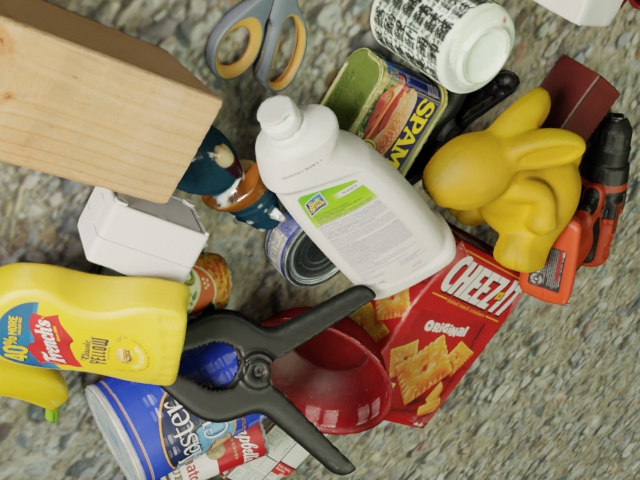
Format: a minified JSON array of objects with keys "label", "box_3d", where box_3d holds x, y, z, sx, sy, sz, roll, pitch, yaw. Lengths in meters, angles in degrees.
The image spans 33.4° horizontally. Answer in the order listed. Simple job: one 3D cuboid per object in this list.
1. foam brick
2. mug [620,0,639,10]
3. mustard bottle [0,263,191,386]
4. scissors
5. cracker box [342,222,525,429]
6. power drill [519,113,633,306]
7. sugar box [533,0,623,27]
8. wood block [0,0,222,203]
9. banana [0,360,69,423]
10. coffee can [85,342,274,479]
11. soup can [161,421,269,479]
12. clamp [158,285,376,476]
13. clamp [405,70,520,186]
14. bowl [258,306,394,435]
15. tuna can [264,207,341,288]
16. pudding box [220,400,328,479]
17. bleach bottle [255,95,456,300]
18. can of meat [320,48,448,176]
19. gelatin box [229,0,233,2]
[{"label":"foam brick","box_3d":[0.251,-0.136,1.073,0.051,0.053,0.078,20,110,-47]},{"label":"mug","box_3d":[0.276,-0.257,0.970,0.093,0.082,0.117,17,110,-47]},{"label":"mustard bottle","box_3d":[-0.198,0.060,0.807,0.191,0.058,0.096,9,138,-8]},{"label":"scissors","box_3d":[-0.040,-0.199,0.801,0.096,0.016,0.202,-18,133,-29]},{"label":"cracker box","box_3d":[0.110,0.093,1.130,0.164,0.072,0.214,24,105,-49]},{"label":"power drill","box_3d":[0.280,-0.028,1.138,0.187,0.057,0.184,-35,136,-48]},{"label":"sugar box","box_3d":[0.168,-0.239,0.818,0.048,0.176,0.093,-7,126,-36]},{"label":"wood block","box_3d":[-0.180,-0.102,0.705,0.205,0.091,0.090,15,112,-46]},{"label":"banana","box_3d":[-0.272,0.116,0.851,0.197,0.037,0.070,19,108,-47]},{"label":"coffee can","box_3d":[-0.123,0.144,0.950,0.140,0.103,0.103,-27,137,-21]},{"label":"soup can","box_3d":[-0.108,0.193,1.023,0.102,0.069,0.068,-19,134,-17]},{"label":"clamp","box_3d":[-0.051,0.120,0.903,0.209,0.036,0.164,1,86,-18]},{"label":"clamp","box_3d":[0.119,-0.110,0.993,0.172,0.039,0.120,-51,148,17]},{"label":"bowl","box_3d":[-0.001,0.116,1.027,0.055,0.162,0.162,-65,159,-44]},{"label":"tuna can","box_3d":[-0.006,0.001,0.983,0.086,0.034,0.086,-23,135,-25]},{"label":"pudding box","box_3d":[-0.050,0.211,1.120,0.113,0.039,0.090,-47,140,-1]},{"label":"bleach bottle","box_3d":[0.025,-0.041,0.881,0.102,0.068,0.250,-30,142,9]},{"label":"can of meat","box_3d":[0.048,-0.108,0.922,0.083,0.057,0.102,16,111,-44]},{"label":"gelatin box","box_3d":[-0.073,-0.220,0.745,0.073,0.030,0.089,-53,139,7]}]
